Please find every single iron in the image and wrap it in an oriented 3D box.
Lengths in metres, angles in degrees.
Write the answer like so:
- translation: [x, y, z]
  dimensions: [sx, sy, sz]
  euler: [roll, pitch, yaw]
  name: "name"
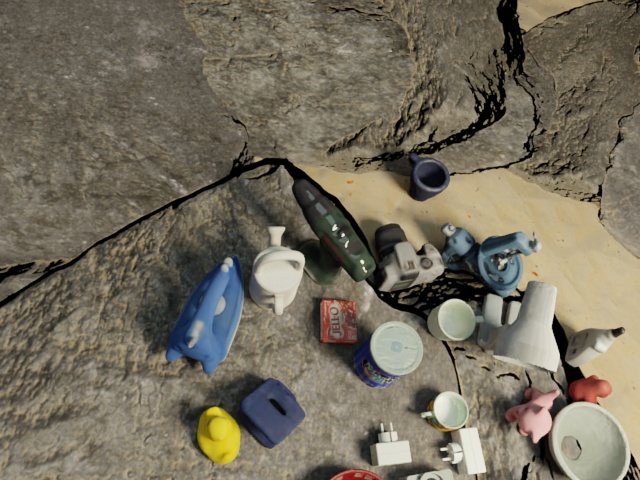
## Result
- translation: [-0.206, 0.118, 1.107]
  dimensions: [0.118, 0.141, 0.258]
  euler: [19, 63, -2]
  name: "iron"

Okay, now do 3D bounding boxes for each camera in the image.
- translation: [0.184, 0.028, 1.250]
  dimensions: [0.143, 0.100, 0.136]
  euler: [-11, 68, -16]
  name: "camera"

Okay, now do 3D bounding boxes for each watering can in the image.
- translation: [-0.087, 0.056, 1.130]
  dimensions: [0.101, 0.194, 0.172]
  euler: [-22, 71, -19]
  name: "watering can"

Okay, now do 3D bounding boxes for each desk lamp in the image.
- translation: [0.403, 0.180, 1.162]
  dimensions: [0.118, 0.213, 0.203]
  euler: [17, 63, -3]
  name: "desk lamp"

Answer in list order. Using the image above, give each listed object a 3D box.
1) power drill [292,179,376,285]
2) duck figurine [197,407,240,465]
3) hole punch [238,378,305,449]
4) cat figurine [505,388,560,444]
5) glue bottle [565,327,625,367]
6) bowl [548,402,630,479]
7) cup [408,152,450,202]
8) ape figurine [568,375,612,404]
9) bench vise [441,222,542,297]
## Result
- translation: [0.011, 0.004, 1.166]
  dimensions: [0.076, 0.208, 0.229]
  euler: [-39, 78, -24]
  name: "power drill"
- translation: [-0.182, 0.351, 1.036]
  dimensions: [0.078, 0.086, 0.104]
  euler: [-17, 70, -18]
  name: "duck figurine"
- translation: [-0.089, 0.317, 1.068]
  dimensions: [0.108, 0.091, 0.101]
  euler: [44, 65, 10]
  name: "hole punch"
- translation: [0.435, 0.346, 1.146]
  dimensions: [0.128, 0.117, 0.067]
  euler: [-39, 78, -24]
  name: "cat figurine"
- translation: [0.583, 0.214, 1.205]
  dimensions: [0.037, 0.173, 0.078]
  euler: [29, 63, 3]
  name: "glue bottle"
- translation: [0.528, 0.416, 1.156]
  dimensions: [0.167, 0.074, 0.167]
  euler: [4, 65, -9]
  name: "bowl"
- translation: [0.237, -0.141, 1.342]
  dimensions: [0.092, 0.095, 0.117]
  euler: [-34, 76, -23]
  name: "cup"
- translation: [0.574, 0.318, 1.201]
  dimensions: [0.076, 0.092, 0.078]
  euler: [29, 64, 3]
  name: "ape figurine"
- translation: [0.357, 0.030, 1.218]
  dimensions: [0.207, 0.219, 0.121]
  euler: [19, 63, -2]
  name: "bench vise"
